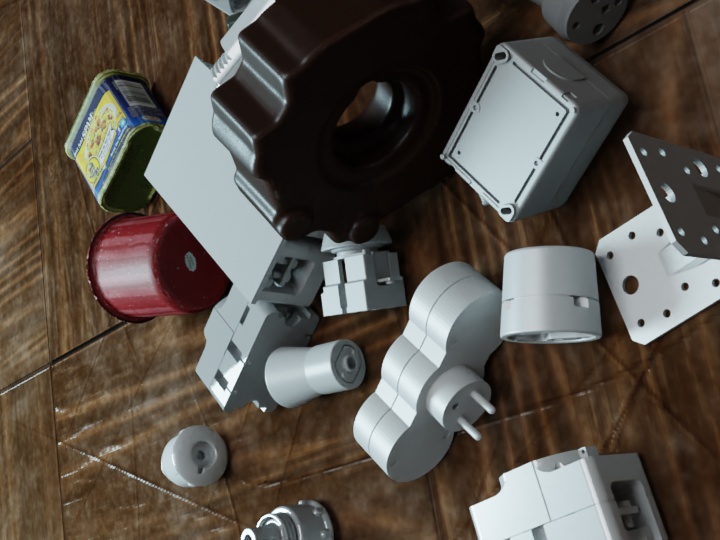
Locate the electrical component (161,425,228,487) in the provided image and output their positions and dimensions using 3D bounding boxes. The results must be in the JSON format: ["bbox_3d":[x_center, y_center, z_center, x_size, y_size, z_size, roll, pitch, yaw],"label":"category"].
[{"bbox_3d":[-0.138,0.152,0.860,0.062,0.048,0.048,-29,65,51],"label":"electrical component"}]

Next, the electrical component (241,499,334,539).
[{"bbox_3d":[-0.053,0.185,0.746,0.048,0.062,0.048,-7,81,48],"label":"electrical component"}]

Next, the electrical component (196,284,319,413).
[{"bbox_3d":[-0.079,0.053,0.799,0.055,0.050,0.089,46,119,40],"label":"electrical component"}]

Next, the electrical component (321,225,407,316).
[{"bbox_3d":[0.000,0.000,0.721,0.066,0.048,0.055,-10,86,47],"label":"electrical component"}]

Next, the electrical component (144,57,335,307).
[{"bbox_3d":[-0.079,-0.067,0.800,0.186,0.060,0.105,45,116,42],"label":"electrical component"}]

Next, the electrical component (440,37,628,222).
[{"bbox_3d":[0.096,-0.075,0.605,0.061,0.061,0.096,47,132,25],"label":"electrical component"}]

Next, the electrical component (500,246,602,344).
[{"bbox_3d":[0.105,0.014,0.596,0.055,0.055,0.047,-11,74,47],"label":"electrical component"}]

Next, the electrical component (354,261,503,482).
[{"bbox_3d":[0.054,0.072,0.648,0.074,0.052,0.138,42,116,42],"label":"electrical component"}]

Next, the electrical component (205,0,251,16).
[{"bbox_3d":[-0.101,-0.246,0.851,0.047,0.066,0.076,-44,27,36],"label":"electrical component"}]

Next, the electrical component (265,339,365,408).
[{"bbox_3d":[-0.029,0.070,0.749,0.065,0.044,0.044,-17,74,41],"label":"electrical component"}]

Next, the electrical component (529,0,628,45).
[{"bbox_3d":[0.118,-0.159,0.607,0.045,0.045,0.055,-56,49,28],"label":"electrical component"}]

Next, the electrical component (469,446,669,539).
[{"bbox_3d":[0.109,0.132,0.581,0.089,0.050,0.055,-35,61,40],"label":"electrical component"}]

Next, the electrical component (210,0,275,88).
[{"bbox_3d":[-0.075,-0.155,0.757,0.081,0.043,0.043,-47,53,20],"label":"electrical component"}]
